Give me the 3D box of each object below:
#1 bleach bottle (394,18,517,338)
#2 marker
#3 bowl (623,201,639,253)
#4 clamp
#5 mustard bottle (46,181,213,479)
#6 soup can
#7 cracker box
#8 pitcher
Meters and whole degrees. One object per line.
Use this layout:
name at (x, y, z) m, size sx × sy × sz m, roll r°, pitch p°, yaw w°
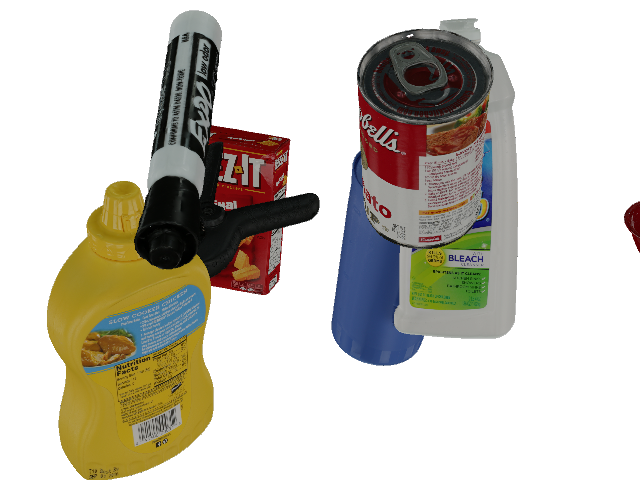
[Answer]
bleach bottle at (0.107, -0.050, 0.859) m, size 0.103 × 0.251 × 0.068 m, roll 2°, pitch 15°, yaw 21°
marker at (-0.045, -0.036, 0.347) m, size 0.020 × 0.020 × 0.121 m, roll 0°, pitch 43°, yaw -1°
bowl at (0.407, 0.006, 1.147) m, size 0.162 × 0.055 × 0.162 m, roll -1°, pitch 26°, yaw 0°
clamp at (-0.098, -0.022, 0.897) m, size 0.120 × 0.039 × 0.171 m, roll 34°, pitch 50°, yaw 31°
mustard bottle at (-0.109, 0.049, 0.617) m, size 0.096 × 0.192 × 0.058 m, roll -21°, pitch 44°, yaw -29°
soup can at (0.055, -0.052, 0.569) m, size 0.068 × 0.068 × 0.102 m, roll 0°, pitch -39°, yaw 5°
cracker box at (-0.135, -0.043, 1.457) m, size 0.164 × 0.214 × 0.072 m, roll 11°, pitch 24°, yaw 12°
pitcher at (0.084, 0.027, 1.167) m, size 0.145 × 0.243 × 0.149 m, roll 26°, pitch 41°, yaw 19°
